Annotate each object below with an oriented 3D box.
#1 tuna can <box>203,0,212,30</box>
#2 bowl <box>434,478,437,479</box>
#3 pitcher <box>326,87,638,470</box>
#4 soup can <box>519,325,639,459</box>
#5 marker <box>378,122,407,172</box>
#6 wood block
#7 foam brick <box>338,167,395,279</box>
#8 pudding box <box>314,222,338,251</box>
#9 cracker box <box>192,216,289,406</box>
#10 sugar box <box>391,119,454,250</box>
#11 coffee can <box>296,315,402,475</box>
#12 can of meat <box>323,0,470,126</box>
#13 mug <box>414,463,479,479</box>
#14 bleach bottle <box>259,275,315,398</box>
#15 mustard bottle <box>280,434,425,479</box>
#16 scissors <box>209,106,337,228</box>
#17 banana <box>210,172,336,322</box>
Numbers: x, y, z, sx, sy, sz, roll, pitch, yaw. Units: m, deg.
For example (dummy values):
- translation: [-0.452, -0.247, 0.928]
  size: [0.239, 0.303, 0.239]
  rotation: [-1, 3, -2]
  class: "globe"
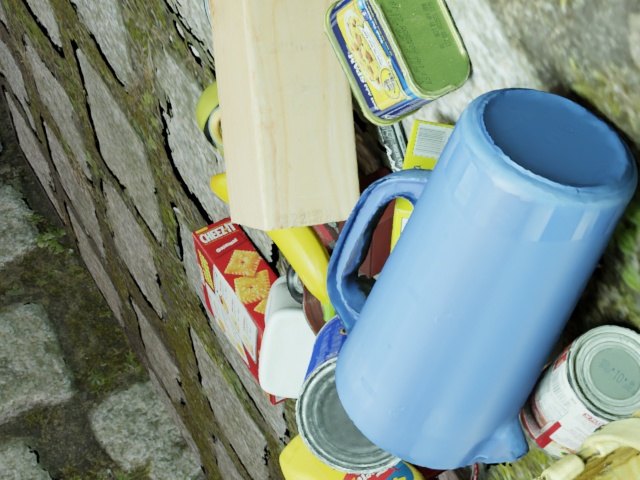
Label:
- translation: [-0.085, -0.225, 1.076]
  size: [0.086, 0.033, 0.086]
  rotation: [53, 159, 30]
  class: "tuna can"
- translation: [0.106, 0.283, 1.060]
  size: [0.162, 0.055, 0.162]
  rotation: [31, -175, -3]
  class: "bowl"
- translation: [0.095, 0.020, 0.686]
  size: [0.145, 0.149, 0.243]
  rotation: [-88, 13, -47]
  class: "pitcher"
- translation: [0.183, 0.106, 0.728]
  size: [0.068, 0.068, 0.102]
  rotation: [58, 161, 17]
  class: "soup can"
- translation: [0.068, -0.067, 0.893]
  size: [0.020, 0.020, 0.121]
  rotation: [23, 136, 64]
  class: "marker"
- translation: [-0.030, -0.118, 0.894]
  size: [0.091, 0.090, 0.206]
  rotation: [-166, 69, -67]
  class: "wood block"
- translation: [0.051, -0.015, 0.956]
  size: [0.053, 0.051, 0.078]
  rotation: [52, 158, 33]
  class: "foam brick"
- translation: [-0.008, 0.002, 1.164]
  size: [0.090, 0.039, 0.114]
  rotation: [57, 159, 19]
  class: "pudding box"
- translation: [-0.092, 0.095, 1.470]
  size: [0.214, 0.072, 0.164]
  rotation: [51, 157, 37]
  class: "cracker box"
- translation: [0.080, -0.001, 0.835]
  size: [0.176, 0.048, 0.093]
  rotation: [94, -170, -53]
  class: "sugar box"
- translation: [0.037, 0.124, 0.913]
  size: [0.140, 0.103, 0.103]
  rotation: [-66, -46, -77]
  class: "coffee can"
- translation: [0.055, -0.141, 0.769]
  size: [0.102, 0.057, 0.084]
  rotation: [64, 160, -4]
  class: "can of meat"
- translation: [0.111, 0.192, 1.022]
  size: [0.117, 0.081, 0.093]
  rotation: [61, 162, 9]
  class: "mug"
- translation: [-0.034, 0.090, 1.238]
  size: [0.251, 0.068, 0.102]
  rotation: [-99, 20, -74]
  class: "bleach bottle"
- translation: [0.045, 0.233, 0.966]
  size: [0.192, 0.096, 0.058]
  rotation: [38, 149, 53]
  class: "mustard bottle"
- translation: [-0.052, -0.077, 1.025]
  size: [0.096, 0.016, 0.202]
  rotation: [-37, 66, 35]
  class: "scissors"
- translation: [-0.043, -0.011, 1.011]
  size: [0.198, 0.037, 0.070]
  rotation: [50, 133, 25]
  class: "banana"
